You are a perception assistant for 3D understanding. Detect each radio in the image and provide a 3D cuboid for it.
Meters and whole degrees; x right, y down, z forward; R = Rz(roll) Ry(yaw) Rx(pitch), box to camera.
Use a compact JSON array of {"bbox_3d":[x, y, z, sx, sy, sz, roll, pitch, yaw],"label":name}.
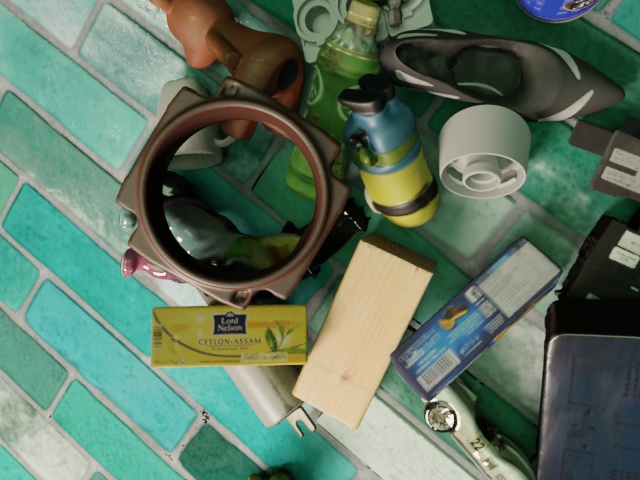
[{"bbox_3d":[0.300,0.176,0.562,0.131,0.073,0.229,3,113,22],"label":"radio"}]

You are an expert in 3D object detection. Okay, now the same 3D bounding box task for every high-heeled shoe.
[{"bbox_3d":[0.189,-0.174,0.551,0.249,0.145,0.086,10,100,17],"label":"high-heeled shoe"}]

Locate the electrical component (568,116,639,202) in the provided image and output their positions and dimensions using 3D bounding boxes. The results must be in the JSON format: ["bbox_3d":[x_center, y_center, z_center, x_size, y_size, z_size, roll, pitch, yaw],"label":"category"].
[{"bbox_3d":[0.314,-0.087,0.555,0.119,0.048,0.074,33,139,25],"label":"electrical component"}]

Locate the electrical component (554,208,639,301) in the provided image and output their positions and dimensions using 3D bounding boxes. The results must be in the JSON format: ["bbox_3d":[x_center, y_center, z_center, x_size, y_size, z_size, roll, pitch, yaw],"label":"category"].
[{"bbox_3d":[0.339,0.035,0.576,0.115,0.058,0.134,31,104,9],"label":"electrical component"}]

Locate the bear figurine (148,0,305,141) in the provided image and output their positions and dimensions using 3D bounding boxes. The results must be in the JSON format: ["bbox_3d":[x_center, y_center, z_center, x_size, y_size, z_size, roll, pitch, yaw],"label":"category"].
[{"bbox_3d":[-0.118,-0.220,0.653,0.196,0.120,0.131,31,118,20],"label":"bear figurine"}]

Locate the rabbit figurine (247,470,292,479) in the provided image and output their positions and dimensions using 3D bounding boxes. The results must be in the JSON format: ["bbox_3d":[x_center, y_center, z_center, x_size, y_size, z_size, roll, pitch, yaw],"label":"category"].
[{"bbox_3d":[-0.078,0.383,0.677,0.121,0.170,0.159,30,104,11],"label":"rabbit figurine"}]

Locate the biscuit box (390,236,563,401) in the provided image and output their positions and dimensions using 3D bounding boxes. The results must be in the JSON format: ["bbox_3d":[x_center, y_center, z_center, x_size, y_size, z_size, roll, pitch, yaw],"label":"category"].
[{"bbox_3d":[0.170,0.089,0.592,0.202,0.062,0.059,-41,66,-2],"label":"biscuit box"}]

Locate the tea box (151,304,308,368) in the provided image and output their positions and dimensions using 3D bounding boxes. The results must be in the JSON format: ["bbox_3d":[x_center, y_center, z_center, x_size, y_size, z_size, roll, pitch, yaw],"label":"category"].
[{"bbox_3d":[-0.100,0.109,0.622,0.170,0.098,0.068,-1,82,-7],"label":"tea box"}]

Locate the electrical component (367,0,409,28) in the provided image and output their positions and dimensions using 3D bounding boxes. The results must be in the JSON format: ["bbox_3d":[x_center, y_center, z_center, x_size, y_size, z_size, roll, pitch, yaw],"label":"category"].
[{"bbox_3d":[0.063,-0.274,0.575,0.063,0.021,0.094,-3,96,17],"label":"electrical component"}]

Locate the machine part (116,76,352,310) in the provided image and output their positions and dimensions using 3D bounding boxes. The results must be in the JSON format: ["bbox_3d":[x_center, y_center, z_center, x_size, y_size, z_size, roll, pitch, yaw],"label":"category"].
[{"bbox_3d":[-0.085,-0.046,0.552,0.201,0.087,0.201,31,90,-7],"label":"machine part"}]

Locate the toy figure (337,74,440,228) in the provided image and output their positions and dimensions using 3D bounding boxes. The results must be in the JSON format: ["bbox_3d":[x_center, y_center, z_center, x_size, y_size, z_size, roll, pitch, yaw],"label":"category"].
[{"bbox_3d":[0.077,-0.087,0.586,0.082,0.179,0.089,-27,44,-3],"label":"toy figure"}]

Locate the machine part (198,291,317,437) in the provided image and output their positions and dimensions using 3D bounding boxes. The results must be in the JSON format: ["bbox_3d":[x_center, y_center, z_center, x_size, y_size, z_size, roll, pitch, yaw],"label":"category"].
[{"bbox_3d":[-0.088,0.154,0.704,0.079,0.079,0.243,-39,85,17],"label":"machine part"}]

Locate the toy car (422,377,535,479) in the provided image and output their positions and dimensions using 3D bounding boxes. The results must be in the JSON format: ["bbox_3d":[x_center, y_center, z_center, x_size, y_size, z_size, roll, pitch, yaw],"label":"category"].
[{"bbox_3d":[0.189,0.234,0.632,0.056,0.073,0.202,-43,83,17],"label":"toy car"}]

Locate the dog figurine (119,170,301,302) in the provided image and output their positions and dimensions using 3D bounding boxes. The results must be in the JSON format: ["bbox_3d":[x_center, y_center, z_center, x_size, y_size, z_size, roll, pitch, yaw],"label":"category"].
[{"bbox_3d":[-0.131,0.000,0.681,0.219,0.192,0.108,12,120,-9],"label":"dog figurine"}]

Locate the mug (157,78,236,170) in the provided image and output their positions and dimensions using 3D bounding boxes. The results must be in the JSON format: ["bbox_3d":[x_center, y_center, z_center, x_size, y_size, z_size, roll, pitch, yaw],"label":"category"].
[{"bbox_3d":[-0.162,-0.154,0.692,0.110,0.080,0.107,-12,84,22],"label":"mug"}]

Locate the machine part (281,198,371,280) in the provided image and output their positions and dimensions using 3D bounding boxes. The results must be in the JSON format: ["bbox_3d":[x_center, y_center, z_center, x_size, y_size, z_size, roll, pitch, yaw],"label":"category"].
[{"bbox_3d":[-0.001,-0.002,0.679,0.139,0.039,0.084,-31,82,26],"label":"machine part"}]
